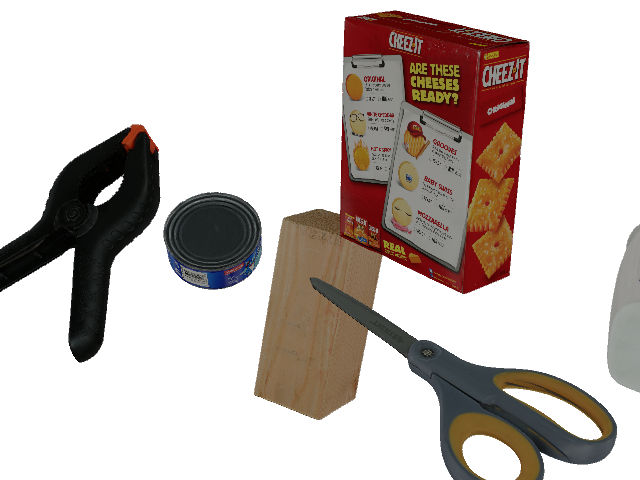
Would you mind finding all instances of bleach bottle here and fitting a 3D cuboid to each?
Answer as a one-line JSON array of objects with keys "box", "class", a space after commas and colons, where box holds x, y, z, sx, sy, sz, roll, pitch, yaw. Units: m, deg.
[{"box": [0.262, 0.032, 0.752, 0.103, 0.068, 0.250, 9, 21, 18], "class": "bleach bottle"}]

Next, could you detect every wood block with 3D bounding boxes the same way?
[{"box": [-0.001, 0.079, 1.184, 0.090, 0.206, 0.090, 17, 17, 25], "class": "wood block"}]

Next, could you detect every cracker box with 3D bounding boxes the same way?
[{"box": [0.096, -0.082, 0.941, 0.071, 0.214, 0.164, -17, 29, -36], "class": "cracker box"}]

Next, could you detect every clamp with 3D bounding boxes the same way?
[{"box": [-0.170, -0.006, 0.718, 0.120, 0.171, 0.039, 13, -30, 16], "class": "clamp"}]

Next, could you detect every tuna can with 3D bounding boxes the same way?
[{"box": [-0.094, 0.001, 0.944, 0.086, 0.086, 0.034, 0, -36, 0], "class": "tuna can"}]

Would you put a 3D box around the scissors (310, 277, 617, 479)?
[{"box": [0.053, 0.077, 0.564, 0.202, 0.016, 0.096, 20, 42, 28], "class": "scissors"}]
